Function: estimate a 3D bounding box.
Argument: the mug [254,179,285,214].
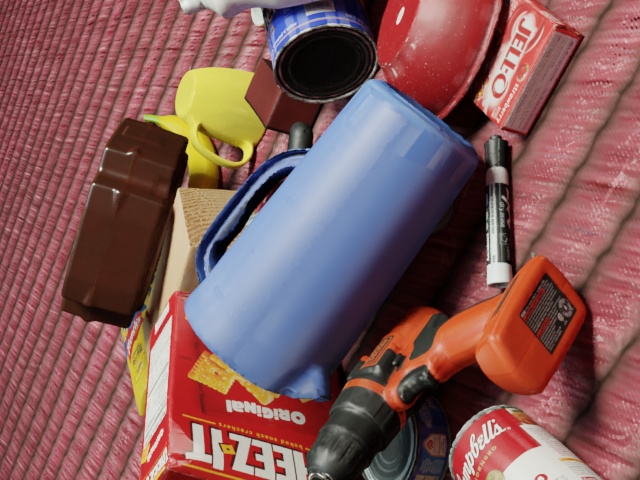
[{"bbox_3d":[-0.007,0.001,0.990,0.093,0.081,0.117,-42,45,46],"label":"mug"}]

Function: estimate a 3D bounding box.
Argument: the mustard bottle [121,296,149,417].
[{"bbox_3d":[-0.210,0.124,1.329,0.096,0.058,0.192,-64,32,29],"label":"mustard bottle"}]

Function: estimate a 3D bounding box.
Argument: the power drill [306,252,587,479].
[{"bbox_3d":[0.083,0.092,0.746,0.188,0.057,0.184,-30,16,47],"label":"power drill"}]

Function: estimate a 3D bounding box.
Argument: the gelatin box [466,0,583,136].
[{"bbox_3d":[0.151,-0.136,0.816,0.089,0.030,0.073,-64,32,24],"label":"gelatin box"}]

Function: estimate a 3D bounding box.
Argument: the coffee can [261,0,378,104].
[{"bbox_3d":[-0.005,-0.220,1.047,0.103,0.102,0.140,-50,40,41],"label":"coffee can"}]

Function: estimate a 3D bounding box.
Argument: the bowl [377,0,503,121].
[{"bbox_3d":[0.090,-0.178,0.877,0.162,0.055,0.162,-165,90,-74],"label":"bowl"}]

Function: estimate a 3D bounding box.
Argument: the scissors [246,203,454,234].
[{"bbox_3d":[0.029,-0.022,0.908,0.202,0.016,0.096,-28,67,16],"label":"scissors"}]

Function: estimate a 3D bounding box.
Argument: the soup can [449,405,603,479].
[{"bbox_3d":[0.139,0.162,0.694,0.102,0.068,0.068,41,115,57],"label":"soup can"}]

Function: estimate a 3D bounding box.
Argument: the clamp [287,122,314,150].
[{"bbox_3d":[-0.037,-0.023,1.100,0.120,0.039,0.171,135,138,-61],"label":"clamp"}]

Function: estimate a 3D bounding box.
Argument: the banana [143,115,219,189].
[{"bbox_3d":[-0.159,-0.094,1.313,0.037,0.069,0.198,75,171,-50],"label":"banana"}]

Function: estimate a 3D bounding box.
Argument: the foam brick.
[{"bbox_3d":[-0.038,-0.151,1.131,0.051,0.052,0.078,-65,33,22],"label":"foam brick"}]

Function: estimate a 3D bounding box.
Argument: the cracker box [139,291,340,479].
[{"bbox_3d":[-0.063,0.151,0.913,0.072,0.164,0.213,-60,22,31],"label":"cracker box"}]

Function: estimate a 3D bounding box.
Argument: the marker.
[{"bbox_3d":[0.136,-0.023,0.814,0.020,0.020,0.121,-26,58,55],"label":"marker"}]

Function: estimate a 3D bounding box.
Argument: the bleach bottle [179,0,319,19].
[{"bbox_3d":[-0.012,-0.254,0.968,0.251,0.068,0.102,-17,55,15],"label":"bleach bottle"}]

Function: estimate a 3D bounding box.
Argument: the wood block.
[{"bbox_3d":[-0.122,0.053,1.130,0.091,0.090,0.206,-109,30,-44],"label":"wood block"}]

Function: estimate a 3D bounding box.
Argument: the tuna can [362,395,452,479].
[{"bbox_3d":[0.067,0.164,0.853,0.086,0.033,0.086,-29,55,53],"label":"tuna can"}]

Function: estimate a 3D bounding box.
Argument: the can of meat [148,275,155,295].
[{"bbox_3d":[-0.161,0.036,1.277,0.084,0.057,0.102,28,104,58],"label":"can of meat"}]

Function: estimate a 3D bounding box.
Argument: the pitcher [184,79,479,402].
[{"bbox_3d":[0.005,-0.008,0.844,0.243,0.149,0.145,-53,8,12],"label":"pitcher"}]
